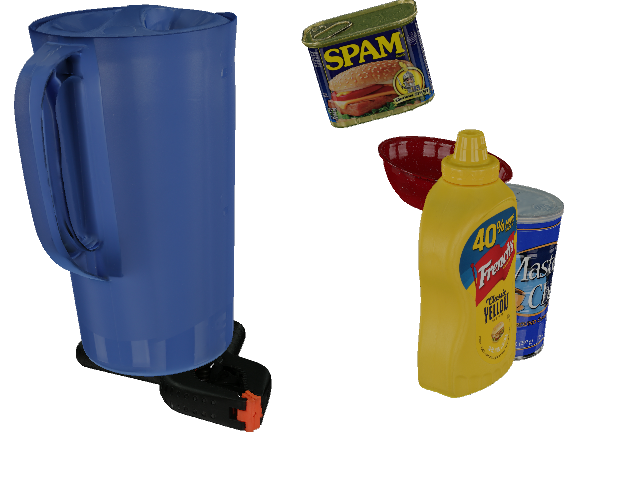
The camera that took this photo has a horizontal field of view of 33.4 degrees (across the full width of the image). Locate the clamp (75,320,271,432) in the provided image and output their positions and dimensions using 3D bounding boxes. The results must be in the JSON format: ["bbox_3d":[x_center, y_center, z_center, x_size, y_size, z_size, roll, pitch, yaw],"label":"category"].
[{"bbox_3d":[-0.096,0.112,0.926,0.164,0.036,0.210,-9,17,-36],"label":"clamp"}]

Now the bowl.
[{"bbox_3d":[0.143,-0.072,1.267,0.162,0.055,0.162,8,24,-4],"label":"bowl"}]

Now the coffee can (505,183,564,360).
[{"bbox_3d":[0.165,0.027,0.992,0.103,0.140,0.103,3,20,-1],"label":"coffee can"}]

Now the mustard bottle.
[{"bbox_3d":[0.109,0.013,0.785,0.058,0.192,0.096,16,28,39],"label":"mustard bottle"}]

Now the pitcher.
[{"bbox_3d":[-0.124,-0.032,0.719,0.149,0.243,0.145,-7,21,-16],"label":"pitcher"}]

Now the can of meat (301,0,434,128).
[{"bbox_3d":[0.044,-0.154,0.934,0.102,0.084,0.057,-13,28,9],"label":"can of meat"}]
